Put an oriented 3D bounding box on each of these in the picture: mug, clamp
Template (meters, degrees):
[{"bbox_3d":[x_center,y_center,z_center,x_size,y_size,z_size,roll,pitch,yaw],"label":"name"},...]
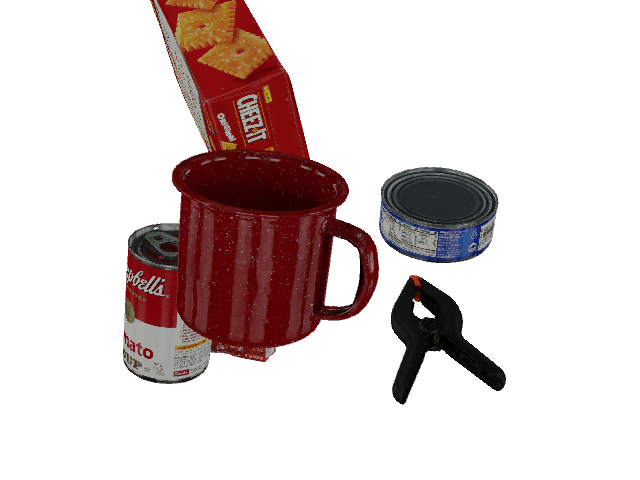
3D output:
[{"bbox_3d":[-0.024,0.007,0.569,0.117,0.081,0.093,15,25,18],"label":"mug"},{"bbox_3d":[0.132,0.107,1.161,0.120,0.171,0.039,3,-45,-6],"label":"clamp"}]

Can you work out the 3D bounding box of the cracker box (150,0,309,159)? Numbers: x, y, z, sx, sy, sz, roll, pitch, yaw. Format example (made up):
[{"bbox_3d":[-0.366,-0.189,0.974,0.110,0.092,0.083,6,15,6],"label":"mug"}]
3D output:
[{"bbox_3d":[-0.078,-0.134,0.884,0.072,0.214,0.164,-21,-39,-7],"label":"cracker box"}]

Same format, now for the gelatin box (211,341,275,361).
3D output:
[{"bbox_3d":[-0.087,0.070,1.002,0.089,0.073,0.030,8,18,19],"label":"gelatin box"}]

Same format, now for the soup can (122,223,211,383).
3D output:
[{"bbox_3d":[-0.112,0.047,0.798,0.068,0.102,0.068,6,27,-3],"label":"soup can"}]

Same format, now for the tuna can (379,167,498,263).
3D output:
[{"bbox_3d":[0.086,-0.019,0.785,0.086,0.034,0.086,2,32,-1],"label":"tuna can"}]
